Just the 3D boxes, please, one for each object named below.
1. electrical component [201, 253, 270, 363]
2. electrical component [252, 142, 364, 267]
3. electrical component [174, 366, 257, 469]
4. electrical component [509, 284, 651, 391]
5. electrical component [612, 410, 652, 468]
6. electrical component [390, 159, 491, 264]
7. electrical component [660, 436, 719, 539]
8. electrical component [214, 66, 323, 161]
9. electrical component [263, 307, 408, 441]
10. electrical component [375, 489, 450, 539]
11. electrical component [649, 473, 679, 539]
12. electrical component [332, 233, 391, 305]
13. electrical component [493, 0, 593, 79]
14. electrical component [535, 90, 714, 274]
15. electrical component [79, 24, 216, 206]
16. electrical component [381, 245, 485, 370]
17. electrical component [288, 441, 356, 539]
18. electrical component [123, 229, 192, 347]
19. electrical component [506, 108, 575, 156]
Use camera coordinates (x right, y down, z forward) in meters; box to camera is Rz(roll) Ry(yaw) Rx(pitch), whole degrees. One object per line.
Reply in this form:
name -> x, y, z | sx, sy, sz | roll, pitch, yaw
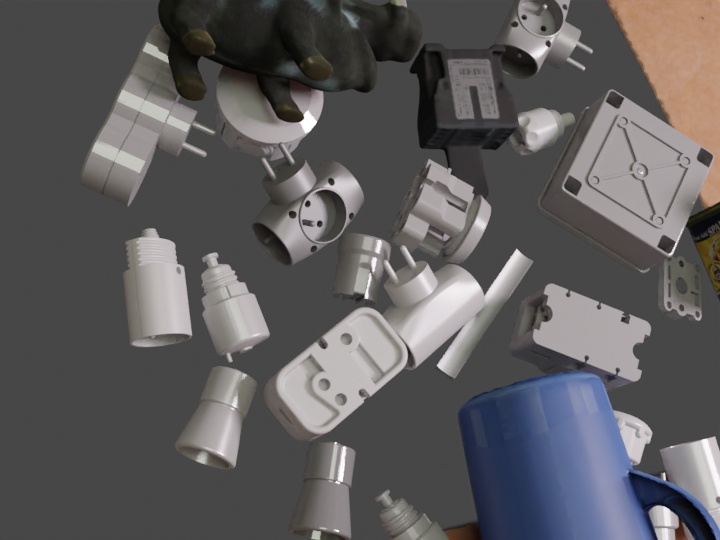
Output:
electrical component -> -0.094, 0.025, 0.773 | 0.040, 0.040, 0.078 | -19, 79, -20
electrical component -> -0.047, -0.056, 0.798 | 0.077, 0.044, 0.079 | -42, 119, -22
electrical component -> -0.097, 0.101, 0.751 | 0.044, 0.044, 0.065 | 23, 65, -8
electrical component -> 0.167, 0.054, 0.829 | 0.089, 0.055, 0.050 | 21, 70, -9
electrical component -> 0.192, 0.140, 0.818 | 0.048, 0.048, 0.062 | 22, 76, -8
electrical component -> 0.063, -0.041, 0.825 | 0.057, 0.058, 0.078 | 28, 51, -9
electrical component -> 0.264, 0.173, 0.828 | 0.043, 0.043, 0.081 | -10, 78, -18
electrical component -> -0.072, -0.126, 0.817 | 0.080, 0.051, 0.080 | 4, 73, -14
electrical component -> -0.019, 0.076, 0.769 | 0.095, 0.059, 0.053 | -38, 88, -22
electrical component -> 0.038, 0.190, 0.762 | 0.040, 0.040, 0.078 | -35, 86, -21
electrical component -> 0.220, 0.194, 0.811 | 0.040, 0.040, 0.078 | 4, 74, -14
electrical component -> 0.000, 0.000, 0.808 | 0.040, 0.040, 0.046 | 14, 77, -11
electrical component -> 0.159, -0.195, 0.904 | 0.079, 0.044, 0.077 | 29, 69, -6
electrical component -> 0.216, -0.071, 0.878 | 0.109, 0.056, 0.108 | 31, 69, -5
electrical component -> -0.143, -0.108, 0.792 | 0.074, 0.052, 0.138 | 24, 70, -8
electrical component -> 0.043, 0.020, 0.799 | 0.077, 0.043, 0.079 | -39, 108, -25
electrical component -> -0.024, 0.154, 0.756 | 0.044, 0.044, 0.065 | 13, 66, -11
electrical component -> -0.145, 0.010, 0.762 | 0.043, 0.043, 0.081 | -5, 76, -17
electrical component -> 0.151, -0.117, 0.886 | 0.061, 0.035, 0.035 | -21, 81, -29
